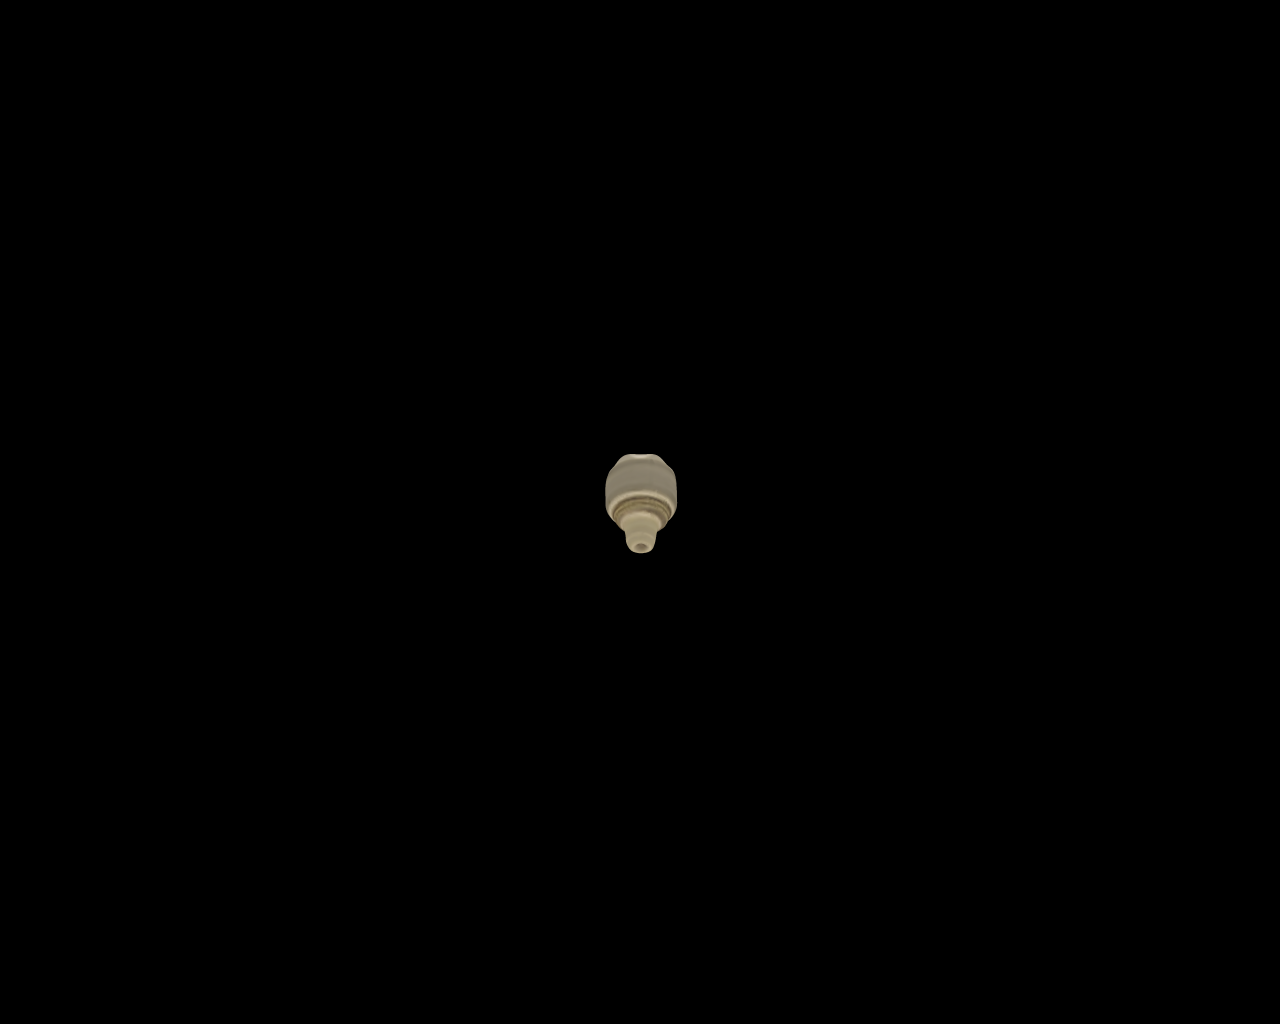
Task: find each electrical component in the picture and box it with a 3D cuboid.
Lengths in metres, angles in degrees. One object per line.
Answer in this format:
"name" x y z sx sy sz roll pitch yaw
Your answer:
"electrical component" 0.001 -0.003 0.650 0.043 0.062 0.043 0 -37 0
